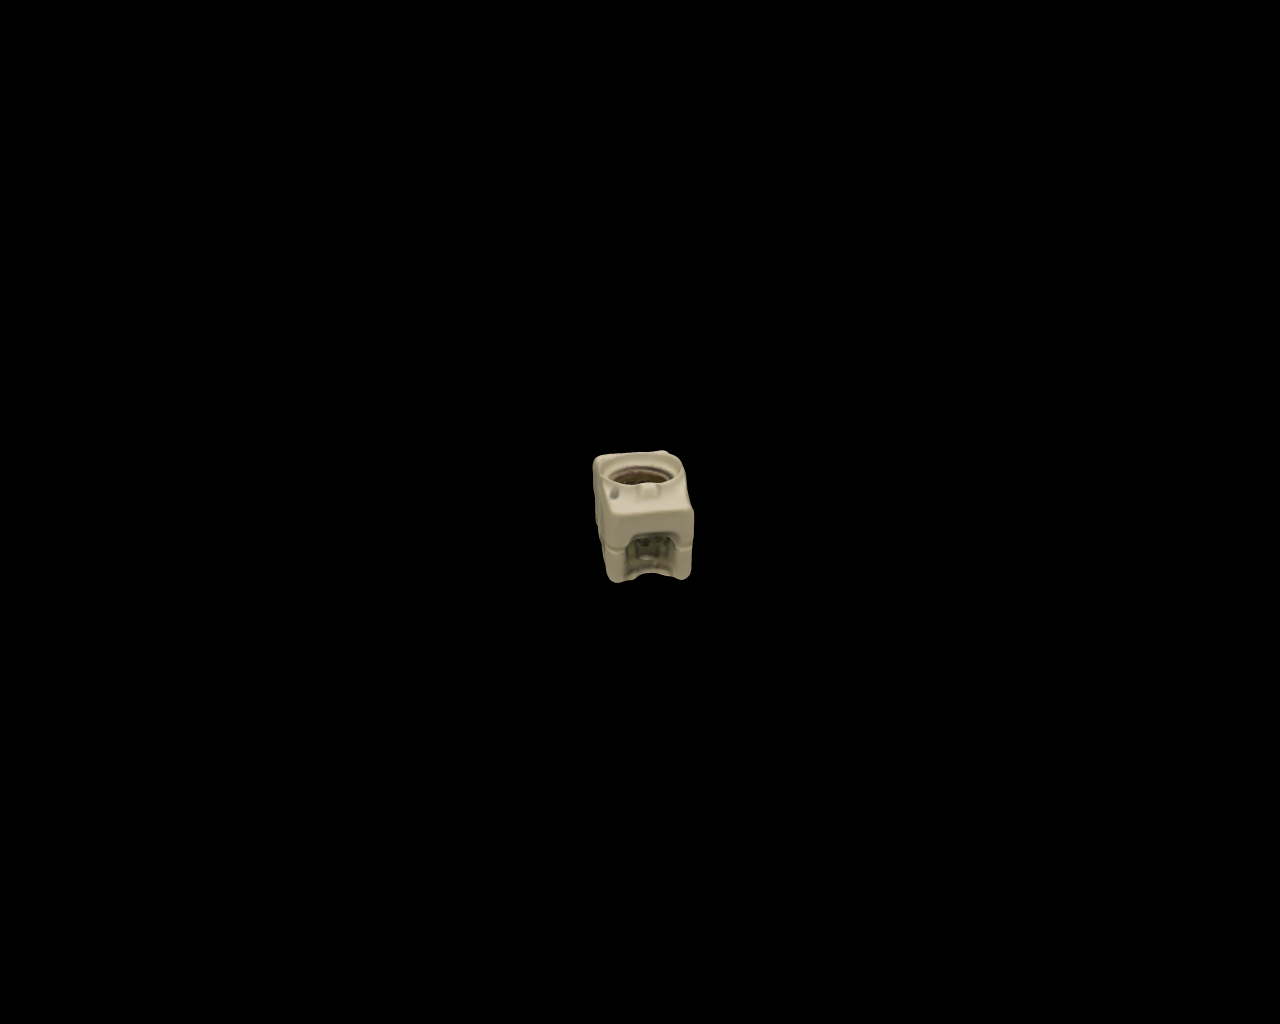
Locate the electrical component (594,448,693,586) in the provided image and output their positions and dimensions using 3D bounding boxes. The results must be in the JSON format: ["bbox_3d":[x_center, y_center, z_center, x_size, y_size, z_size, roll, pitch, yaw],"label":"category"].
[{"bbox_3d":[0.001,-0.003,0.650,0.050,0.055,0.090,-3,26,-7],"label":"electrical component"}]
